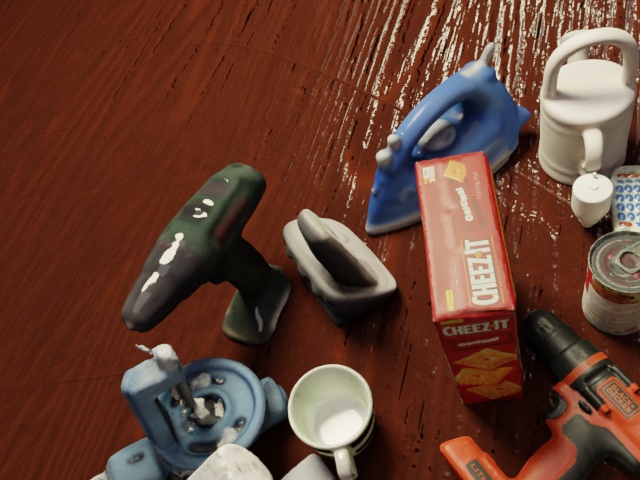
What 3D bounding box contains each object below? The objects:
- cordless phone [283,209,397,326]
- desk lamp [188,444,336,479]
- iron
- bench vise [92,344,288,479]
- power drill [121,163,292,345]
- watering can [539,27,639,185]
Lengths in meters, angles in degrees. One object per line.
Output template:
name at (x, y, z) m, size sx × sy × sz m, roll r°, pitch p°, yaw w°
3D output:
cordless phone at (0.006, 0.002, 0.656) m, size 0.094 × 0.185 × 0.147 m, roll -38°, pitch 53°, yaw -7°
desk lamp at (-0.085, 0.264, 0.497) m, size 0.203 × 0.214 × 0.117 m, roll -40°, pitch 54°, yaw -9°
iron at (0.141, -0.125, 0.719) m, size 0.258 × 0.142 × 0.118 m, roll -41°, pitch 54°, yaw -9°
bench vise at (-0.144, 0.192, 0.562) m, size 0.121 × 0.220 × 0.207 m, roll 31°, pitch 72°, yaw 33°
power drill at (-0.112, 0.037, 0.661) m, size 0.075 × 0.209 × 0.230 m, roll 9°, pitch 61°, yaw 25°
watering can at (0.300, -0.164, 0.653) m, size 0.101 × 0.194 × 0.172 m, roll -22°, pitch 53°, yaw 5°
